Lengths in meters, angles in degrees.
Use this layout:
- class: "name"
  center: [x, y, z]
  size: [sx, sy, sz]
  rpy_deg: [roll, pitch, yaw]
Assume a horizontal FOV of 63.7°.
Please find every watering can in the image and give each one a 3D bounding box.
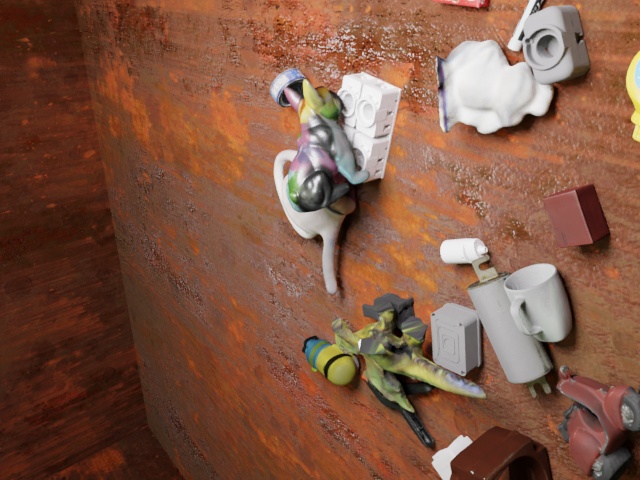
- class: "watering can"
  center: [0.004, -0.058, 1.152]
  size: [0.221, 0.105, 0.349]
  rpy_deg: [-34, 81, 54]

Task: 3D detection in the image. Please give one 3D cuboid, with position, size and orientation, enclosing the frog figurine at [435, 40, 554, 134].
- class: "frog figurine"
  center: [0.257, -0.228, 0.765]
  size: [0.159, 0.123, 0.136]
  rpy_deg: [-2, 98, 16]

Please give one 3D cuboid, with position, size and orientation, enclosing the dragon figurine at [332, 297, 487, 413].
- class: "dragon figurine"
  center: [0.157, 0.259, 1.048]
  size: [0.415, 0.123, 0.237]
  rpy_deg: [32, 151, 42]
